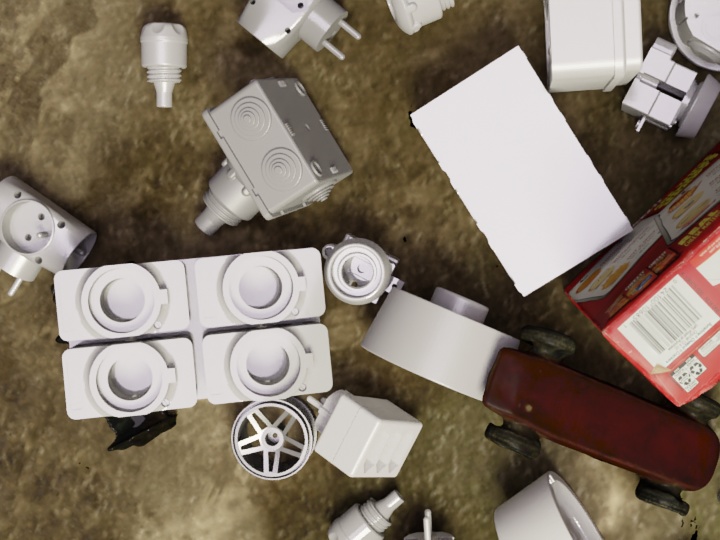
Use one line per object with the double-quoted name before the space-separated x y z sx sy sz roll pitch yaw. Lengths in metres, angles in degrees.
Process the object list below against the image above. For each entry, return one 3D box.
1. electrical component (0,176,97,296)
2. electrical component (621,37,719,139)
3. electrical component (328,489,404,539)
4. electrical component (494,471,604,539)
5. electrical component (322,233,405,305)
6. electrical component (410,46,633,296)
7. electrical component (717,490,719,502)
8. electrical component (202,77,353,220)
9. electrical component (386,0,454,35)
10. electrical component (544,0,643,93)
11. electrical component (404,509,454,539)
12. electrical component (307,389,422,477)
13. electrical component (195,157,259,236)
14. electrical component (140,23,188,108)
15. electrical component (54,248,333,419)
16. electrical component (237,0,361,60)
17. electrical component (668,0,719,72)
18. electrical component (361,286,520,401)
"electrical component" -0.255 -0.018 0.822 0.077 0.044 0.079 34 96 3
"electrical component" 0.222 -0.124 0.765 0.055 0.048 0.066 28 96 11
"electrical component" 0.007 0.190 0.814 0.061 0.035 0.035 -41 89 5
"electrical component" 0.137 0.205 0.767 0.060 0.108 0.108 -33 90 13
"electrical component" 0.000 0.000 0.790 0.066 0.055 0.048 27 96 4
"electrical component" 0.114 -0.069 0.771 0.089 0.062 0.150 -32 90 7
"electrical component" 0.301 0.142 0.768 0.050 0.056 0.089 22 96 4
"electrical component" -0.055 -0.090 0.770 0.048 0.100 0.099 -31 90 20
"electrical component" 0.051 -0.202 0.778 0.062 0.048 0.048 -22 91 0
"electrical component" 0.157 -0.164 0.734 0.057 0.113 0.078 -3 94 9
"electrical component" 0.052 0.217 0.795 0.047 0.066 0.076 -3 94 6
"electrical component" -0.007 0.114 0.799 0.077 0.066 0.047 31 97 32
"electrical component" -0.097 -0.053 0.804 0.062 0.048 0.048 -44 89 14
"electrical component" -0.147 -0.153 0.806 0.035 0.035 0.061 2 96 6
"electrical component" -0.119 0.044 0.779 0.186 0.060 0.105 -6 91 -8
"electrical component" -0.036 -0.187 0.788 0.079 0.043 0.077 40 97 2
"electrical component" 0.260 -0.181 0.753 0.080 0.051 0.080 0 94 6
"electrical component" 0.061 0.047 0.764 0.108 0.108 0.060 23 90 4
